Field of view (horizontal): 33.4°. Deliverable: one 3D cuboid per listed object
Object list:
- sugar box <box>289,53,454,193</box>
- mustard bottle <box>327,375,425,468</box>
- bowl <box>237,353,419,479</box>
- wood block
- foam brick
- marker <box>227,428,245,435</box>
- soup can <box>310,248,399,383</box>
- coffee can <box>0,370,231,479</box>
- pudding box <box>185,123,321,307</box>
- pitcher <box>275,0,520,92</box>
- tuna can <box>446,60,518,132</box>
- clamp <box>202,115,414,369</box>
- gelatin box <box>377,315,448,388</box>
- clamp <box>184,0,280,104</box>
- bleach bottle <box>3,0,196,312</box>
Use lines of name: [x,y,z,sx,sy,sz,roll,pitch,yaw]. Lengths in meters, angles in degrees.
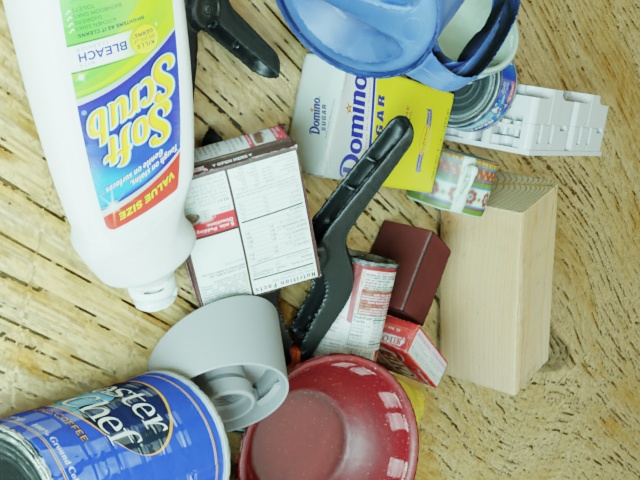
sugar box: [0.044,-0.092,0.877,0.175,0.048,0.093,1,102,-58]
mustard bottle: [0.040,0.170,0.965,0.191,0.058,0.096,-17,115,-52]
bowl: [-0.003,0.165,0.831,0.161,0.055,0.162,-2,94,-30]
wood block: [0.182,0.042,1.098,0.090,0.091,0.206,-33,129,-47]
foam brick: [0.076,0.029,0.968,0.051,0.053,0.078,35,75,-56]
marker: [-0.062,0.143,0.836,0.121,0.020,0.020,27,80,-57]
soup can: [0.022,0.061,0.884,0.068,0.069,0.102,3,100,-57]
coffee can: [-0.137,0.143,0.645,0.140,0.103,0.103,-11,112,-54]
pudding box: [-0.052,-0.014,0.729,0.090,0.039,0.113,-17,126,-11]
pitcher: [0.085,-0.230,0.799,0.242,0.145,0.149,-52,147,-36]
tuna can: [0.130,-0.140,0.948,0.033,0.086,0.086,2,101,-54]
clamp: [-0.005,0.001,0.805,0.164,0.036,0.210,-13,122,-21]
gelatin box: [0.066,0.096,0.960,0.030,0.073,0.089,-63,146,-16]
clamp: [-0.087,-0.136,0.668,0.120,0.039,0.171,-59,140,-32]
bleach bottle: [-0.113,-0.069,0.623,0.102,0.068,0.251,-26,128,-26]
